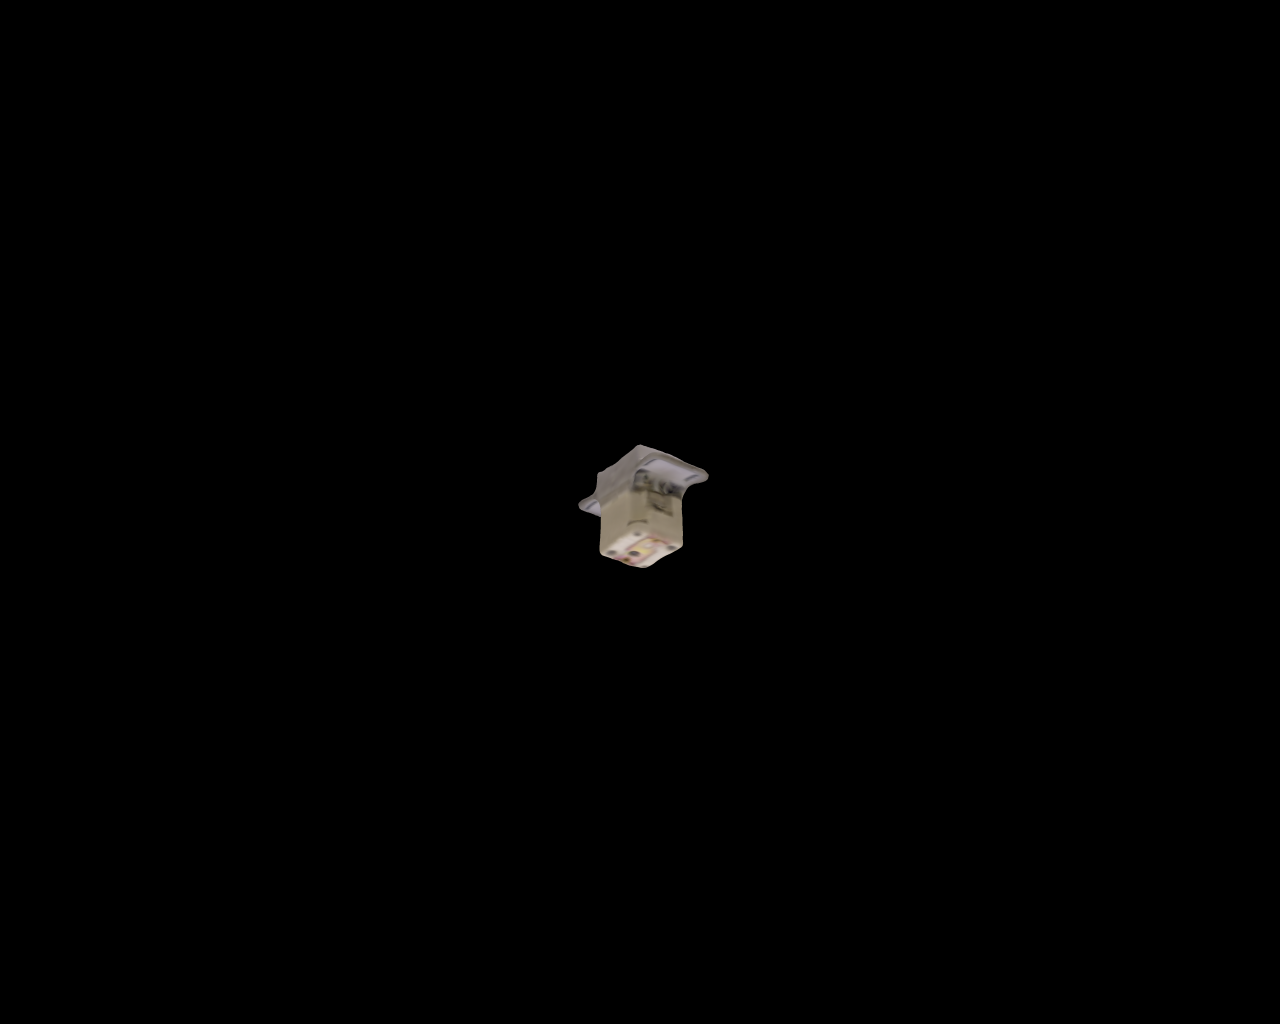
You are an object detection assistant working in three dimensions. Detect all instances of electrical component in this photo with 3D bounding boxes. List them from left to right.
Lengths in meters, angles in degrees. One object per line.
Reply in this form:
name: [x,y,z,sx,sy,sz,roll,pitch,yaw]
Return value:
electrical component: [0.001,-0.003,0.650,0.042,0.064,0.081,19,-34,-31]
